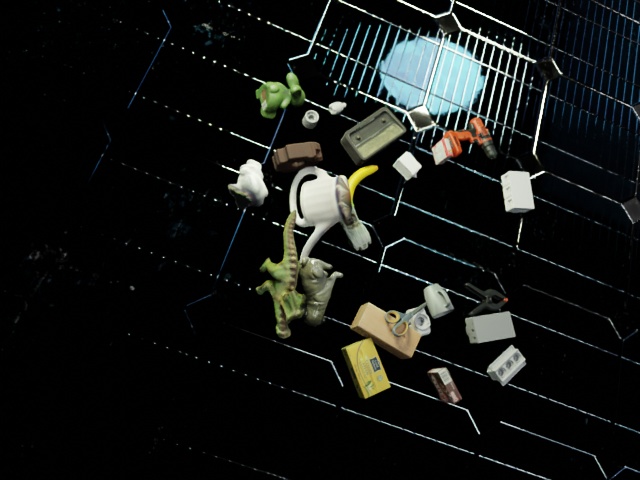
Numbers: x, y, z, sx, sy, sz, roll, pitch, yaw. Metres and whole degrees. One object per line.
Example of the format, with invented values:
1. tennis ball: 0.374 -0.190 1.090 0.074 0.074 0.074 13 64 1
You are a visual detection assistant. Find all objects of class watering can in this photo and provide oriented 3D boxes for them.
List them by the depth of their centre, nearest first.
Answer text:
1. watering can: 0.005 -0.088 1.754 0.223 0.103 0.351 -10 78 22

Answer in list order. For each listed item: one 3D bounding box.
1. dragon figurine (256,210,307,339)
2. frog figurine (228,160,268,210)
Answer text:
1. dragon figurine: -0.088 0.135 1.585 0.122 0.402 0.247 -4 35 -30
2. frog figurine: -0.225 -0.194 1.747 0.135 0.122 0.162 50 55 -32
